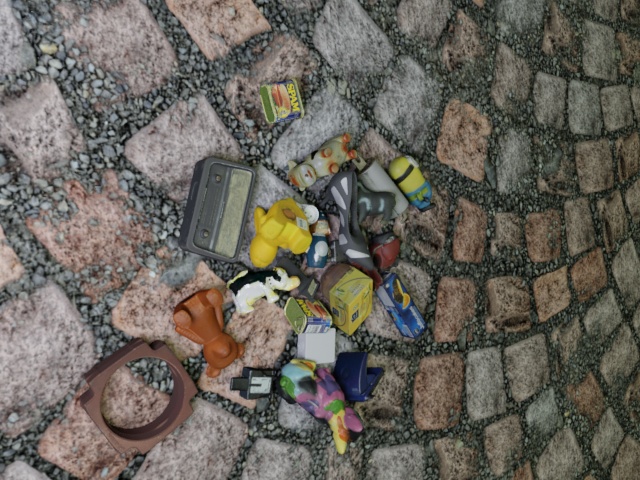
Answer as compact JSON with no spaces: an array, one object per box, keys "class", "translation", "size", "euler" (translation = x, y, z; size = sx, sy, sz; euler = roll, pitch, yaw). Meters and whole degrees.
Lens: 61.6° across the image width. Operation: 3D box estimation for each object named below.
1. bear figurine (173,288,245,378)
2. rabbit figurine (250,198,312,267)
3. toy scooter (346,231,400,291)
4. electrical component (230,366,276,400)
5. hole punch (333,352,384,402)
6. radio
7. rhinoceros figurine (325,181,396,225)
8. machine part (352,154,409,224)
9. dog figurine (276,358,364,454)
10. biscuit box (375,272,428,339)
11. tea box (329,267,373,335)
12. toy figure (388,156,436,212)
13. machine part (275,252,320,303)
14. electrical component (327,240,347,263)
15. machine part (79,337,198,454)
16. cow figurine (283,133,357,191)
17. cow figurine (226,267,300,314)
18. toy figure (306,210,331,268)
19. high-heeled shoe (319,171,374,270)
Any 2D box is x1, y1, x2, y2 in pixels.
[{"class":"bear figurine","translation":[-0.243,0.212,1.201],"size":[0.120,0.132,0.195],"euler":[-32,99,-22]},{"class":"rabbit figurine","translation":[-0.117,-0.015,1.279],"size":[0.122,0.173,0.162],"euler":[15,37,-32]},{"class":"toy scooter","translation":[0.159,0.061,1.473],"size":[0.184,0.075,0.135],"euler":[-24,95,-34]},{"class":"electrical component","translation":[-0.167,0.344,1.289],"size":[0.119,0.048,0.074],"euler":[6,85,-31]},{"class":"hole punch","translation":[0.089,0.355,1.404],"size":[0.092,0.142,0.116],"euler":[53,51,-22]},{"class":"radio","translation":[-0.238,-0.071,1.238],"size":[0.131,0.073,0.229],"euler":[16,80,-31]},{"class":"rhinoceros figurine","translation":[0.107,-0.100,1.428],"size":[0.190,0.073,0.112],"euler":[6,115,-5]},{"class":"machine part","translation":[0.170,-0.143,1.492],"size":[0.243,0.079,0.079],"euler":[47,66,-21]},{"class":"dog figurine","translation":[0.009,0.395,1.279],"size":[0.191,0.219,0.108],"euler":[30,99,-40]},{"class":"biscuit box","translation":[0.228,0.187,1.530],"size":[0.063,0.059,0.202],"euler":[-41,110,-25]},{"class":"tea box","translation":[0.081,0.159,1.382],"size":[0.098,0.068,0.169],"euler":[-45,154,-23]},{"class":"toy figure","translation":[0.266,-0.160,1.550],"size":[0.089,0.082,0.180],"euler":[-41,112,-28]},{"class":"machine part","translation":[-0.054,0.092,1.359],"size":[0.138,0.039,0.084],"euler":[46,37,-17]},{"class":"electrical component","translation":[0.051,0.032,1.446],"size":[0.094,0.021,0.063],"euler":[-5,92,-33]},{"class":"machine part","translation":[-0.381,0.325,1.135],"size":[0.201,0.087,0.201],"euler":[-37,109,-26]},{"class":"cow figurine","translation":[-0.007,-0.195,1.371],"size":[0.195,0.127,0.085],"euler":[-43,112,-40]},{"class":"cow figurine","translation":[-0.135,0.105,1.291],"size":[0.167,0.068,0.098],"euler":[-24,95,-16]},{"class":"toy figure","translation":[-0.002,-0.004,1.395],"size":[0.064,0.058,0.154],"euler":[14,79,-55]},{"class":"high-heeled shoe","translation":[0.097,-0.052,1.351],"size":[0.248,0.145,0.086],"euler":[52,35,0]}]
